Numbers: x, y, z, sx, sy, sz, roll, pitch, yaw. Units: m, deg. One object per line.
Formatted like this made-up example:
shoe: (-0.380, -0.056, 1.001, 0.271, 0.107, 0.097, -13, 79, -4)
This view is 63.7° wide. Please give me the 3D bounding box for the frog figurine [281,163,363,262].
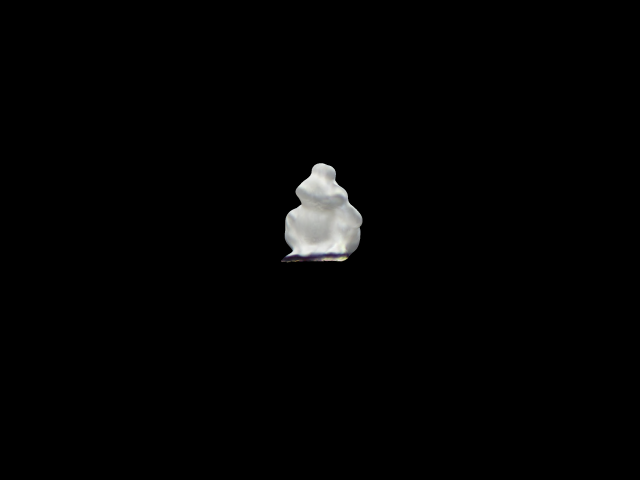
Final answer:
frog figurine: (0.003, -0.043, 0.850, 0.137, 0.160, 0.122, -5, -7, 43)
